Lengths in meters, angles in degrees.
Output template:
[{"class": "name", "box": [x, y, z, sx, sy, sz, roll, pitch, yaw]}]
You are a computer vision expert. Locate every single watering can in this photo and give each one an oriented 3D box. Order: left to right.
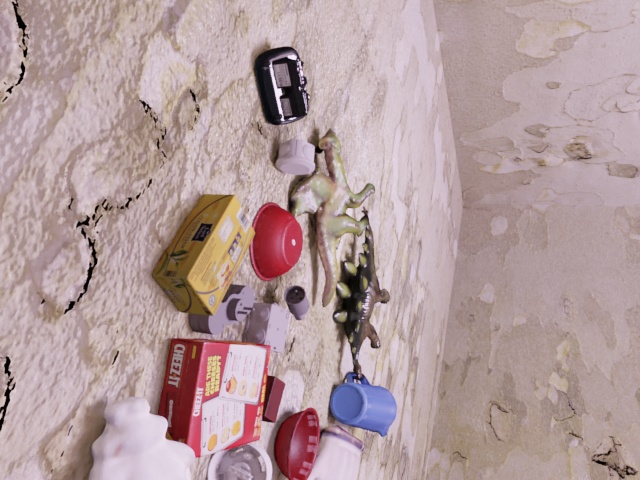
[{"class": "watering can", "box": [0.016, 0.562, 1.249, 0.104, 0.229, 0.341, -5, -39, 30]}]

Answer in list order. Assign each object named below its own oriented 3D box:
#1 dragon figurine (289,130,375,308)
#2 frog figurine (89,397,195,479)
[{"class": "dragon figurine", "box": [0.004, -0.061, 1.209, 0.122, 0.415, 0.240, 2, -16, 42]}, {"class": "frog figurine", "box": [-0.220, 0.281, 0.648, 0.137, 0.159, 0.123, 7, 6, -43]}]
